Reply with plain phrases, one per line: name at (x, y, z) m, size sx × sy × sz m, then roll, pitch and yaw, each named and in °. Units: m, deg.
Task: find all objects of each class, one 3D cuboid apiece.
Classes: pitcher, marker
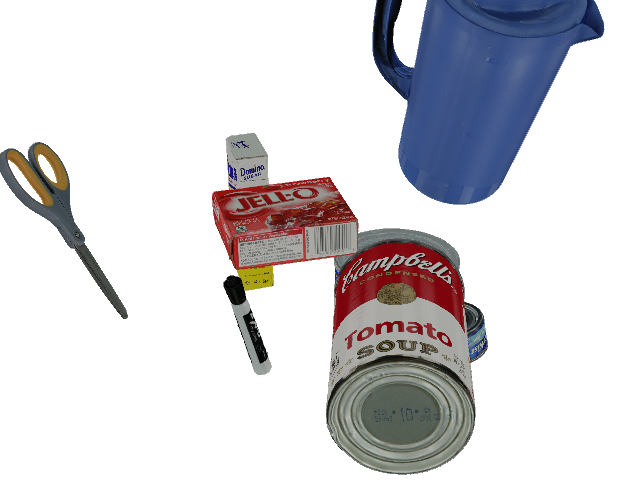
pitcher at (0.132, -0.148, 0.957) m, size 0.144 × 0.149 × 0.243 m, roll -18°, pitch -31°, yaw -20°
marker at (-0.073, 0.084, 1.062) m, size 0.020 × 0.121 × 0.020 m, roll -11°, pitch 35°, yaw 7°

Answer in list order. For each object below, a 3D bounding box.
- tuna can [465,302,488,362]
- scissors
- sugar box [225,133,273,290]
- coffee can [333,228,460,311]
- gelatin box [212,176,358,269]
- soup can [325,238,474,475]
tuna can at (0.126, 0.095, 1.085) m, size 0.086 × 0.034 × 0.086 m, roll -9°, pitch 24°, yaw 4°
scissors at (-0.247, -0.019, 1.074) m, size 0.016 × 0.201 × 0.096 m, roll -27°, pitch 26°, yaw 23°
sugar box at (-0.089, -0.036, 1.331) m, size 0.048 × 0.176 × 0.093 m, roll -9°, pitch 24°, yaw -10°
coffee can at (0.062, 0.074, 0.899) m, size 0.103 × 0.140 × 0.103 m, roll 0°, pitch 27°, yaw 0°
gelatin box at (-0.026, -0.014, 0.740) m, size 0.089 × 0.030 × 0.073 m, roll -7°, pitch 28°, yaw -12°
soup can at (0.038, 0.054, 0.512) m, size 0.068 × 0.068 × 0.102 m, roll 0°, pitch 31°, yaw 4°
